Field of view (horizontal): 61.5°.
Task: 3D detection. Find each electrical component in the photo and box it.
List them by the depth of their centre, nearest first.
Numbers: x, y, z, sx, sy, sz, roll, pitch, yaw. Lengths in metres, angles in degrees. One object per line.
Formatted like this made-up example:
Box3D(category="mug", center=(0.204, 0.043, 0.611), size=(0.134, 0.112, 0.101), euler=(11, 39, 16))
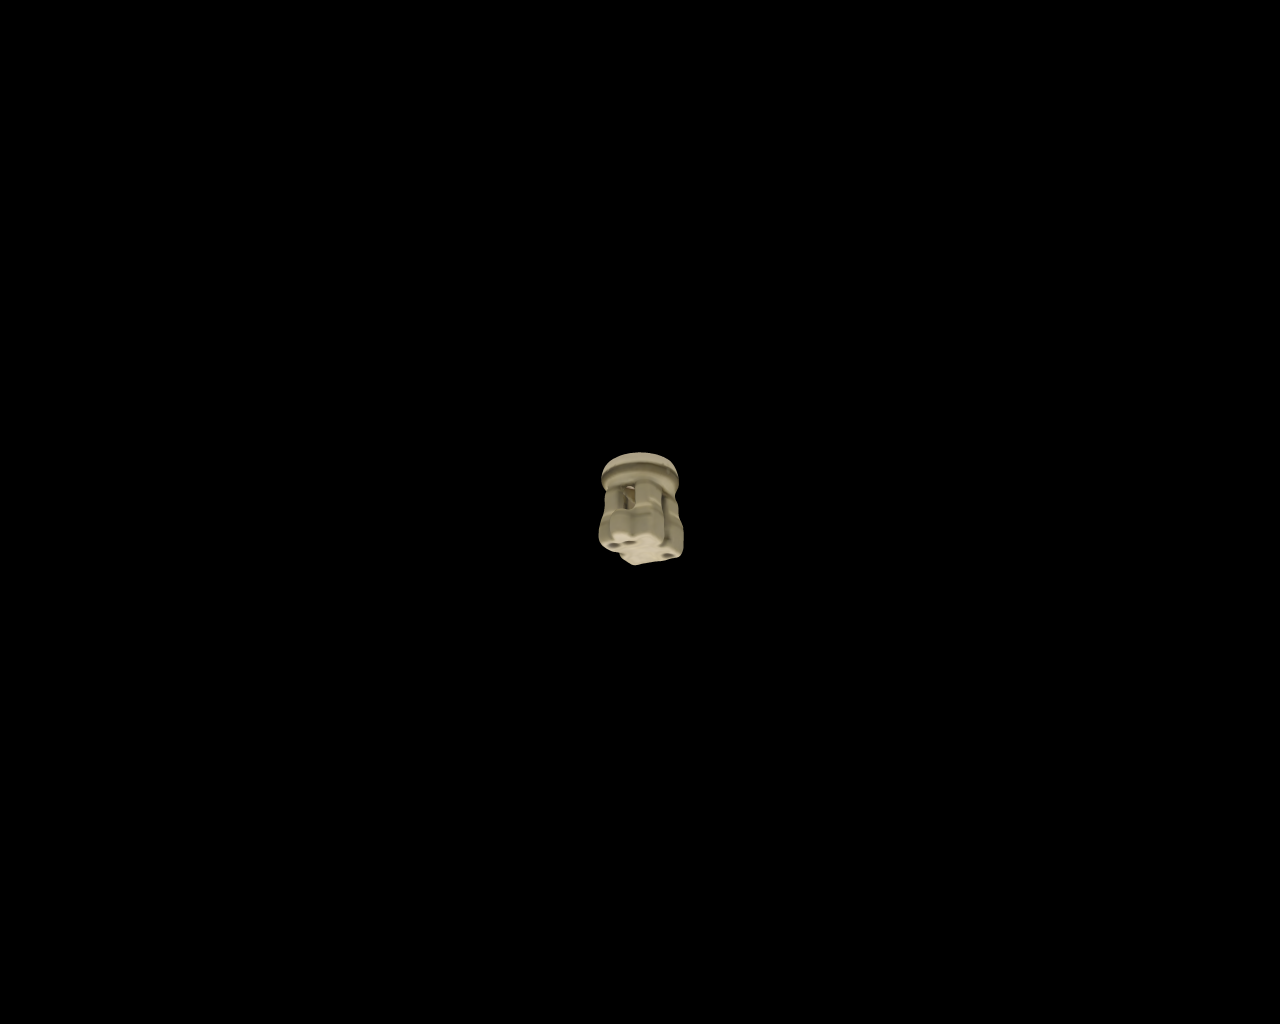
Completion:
Box3D(category="electrical component", center=(0.001, -0.003, 0.650), size=(0.048, 0.055, 0.066), euler=(-12, -27, 25))
